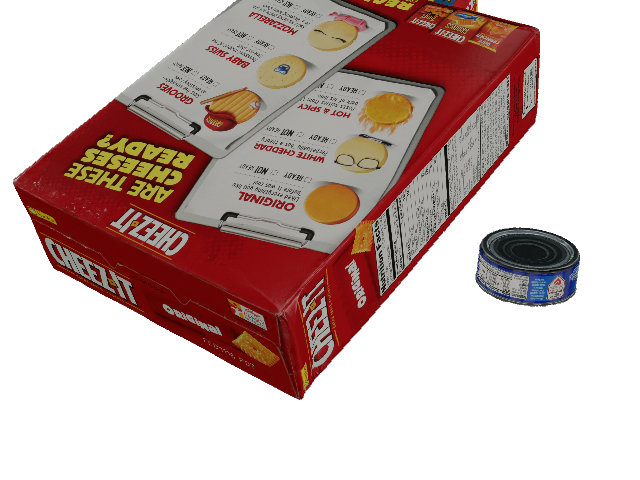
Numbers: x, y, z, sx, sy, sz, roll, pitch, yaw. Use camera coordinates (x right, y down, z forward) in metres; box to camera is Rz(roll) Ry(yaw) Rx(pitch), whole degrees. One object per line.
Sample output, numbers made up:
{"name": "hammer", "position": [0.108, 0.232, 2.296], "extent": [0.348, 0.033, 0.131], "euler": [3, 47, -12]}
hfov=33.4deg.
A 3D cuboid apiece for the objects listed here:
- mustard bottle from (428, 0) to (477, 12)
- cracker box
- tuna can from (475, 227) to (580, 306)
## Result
{"name": "mustard bottle", "position": [0.092, -0.181, 0.848], "extent": [0.058, 0.191, 0.096], "euler": [15, 36, 32]}
{"name": "cracker box", "position": [-0.014, -0.044, 0.532], "extent": [0.164, 0.072, 0.213], "euler": [24, 55, 30]}
{"name": "tuna can", "position": [0.176, 0.021, 0.907], "extent": [0.086, 0.034, 0.086], "euler": [2, 26, -1]}
